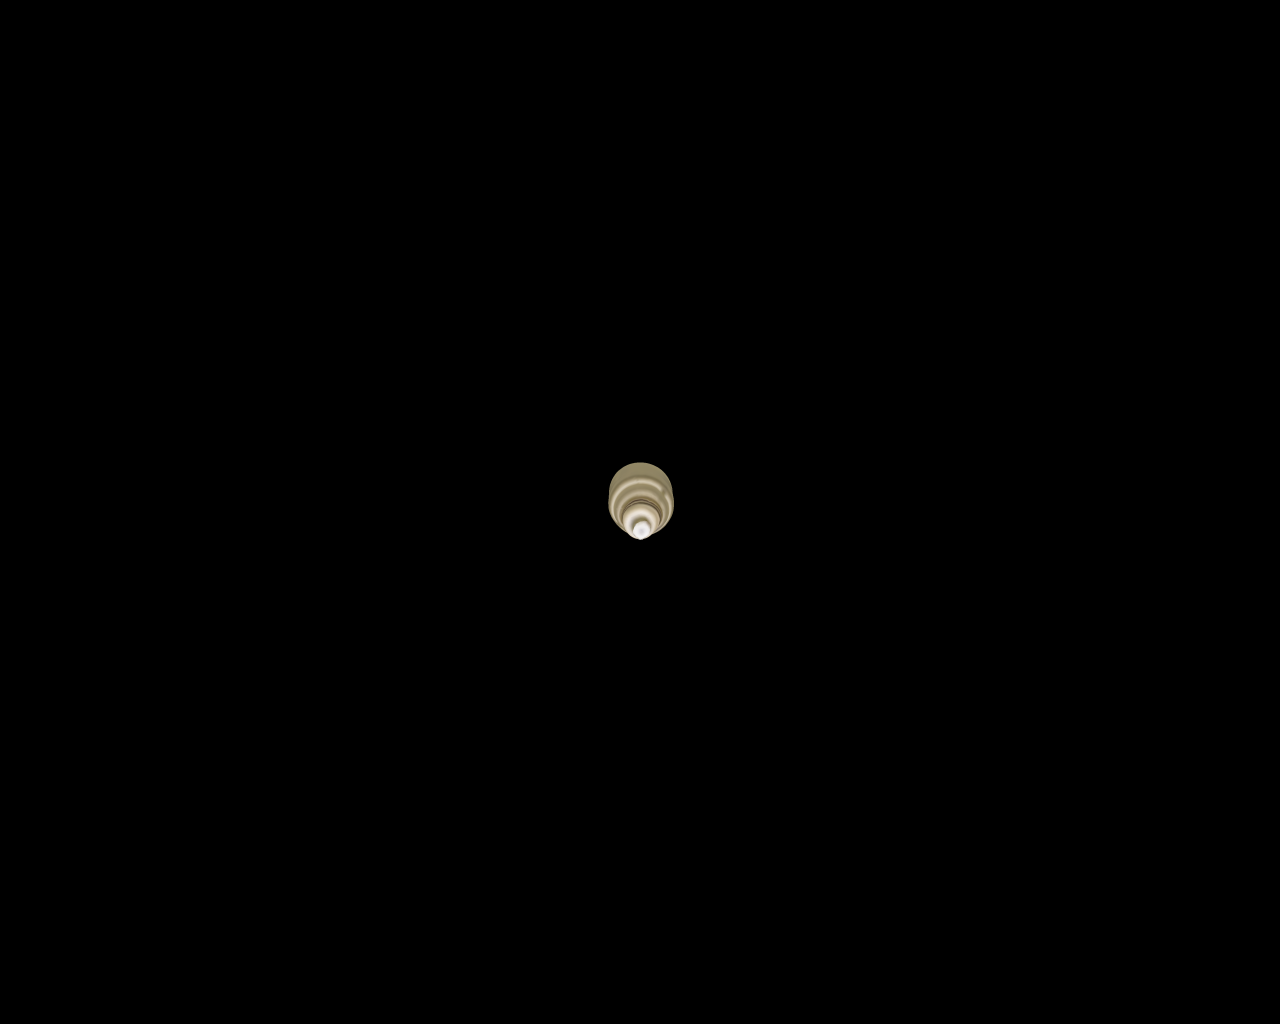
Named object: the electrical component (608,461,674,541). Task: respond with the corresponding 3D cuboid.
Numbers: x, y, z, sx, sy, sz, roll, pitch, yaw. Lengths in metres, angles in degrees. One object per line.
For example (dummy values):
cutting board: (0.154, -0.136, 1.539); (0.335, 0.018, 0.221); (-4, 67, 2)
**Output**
electrical component: (0.001, -0.003, 0.650); (0.040, 0.040, 0.078); (0, 20, 0)
